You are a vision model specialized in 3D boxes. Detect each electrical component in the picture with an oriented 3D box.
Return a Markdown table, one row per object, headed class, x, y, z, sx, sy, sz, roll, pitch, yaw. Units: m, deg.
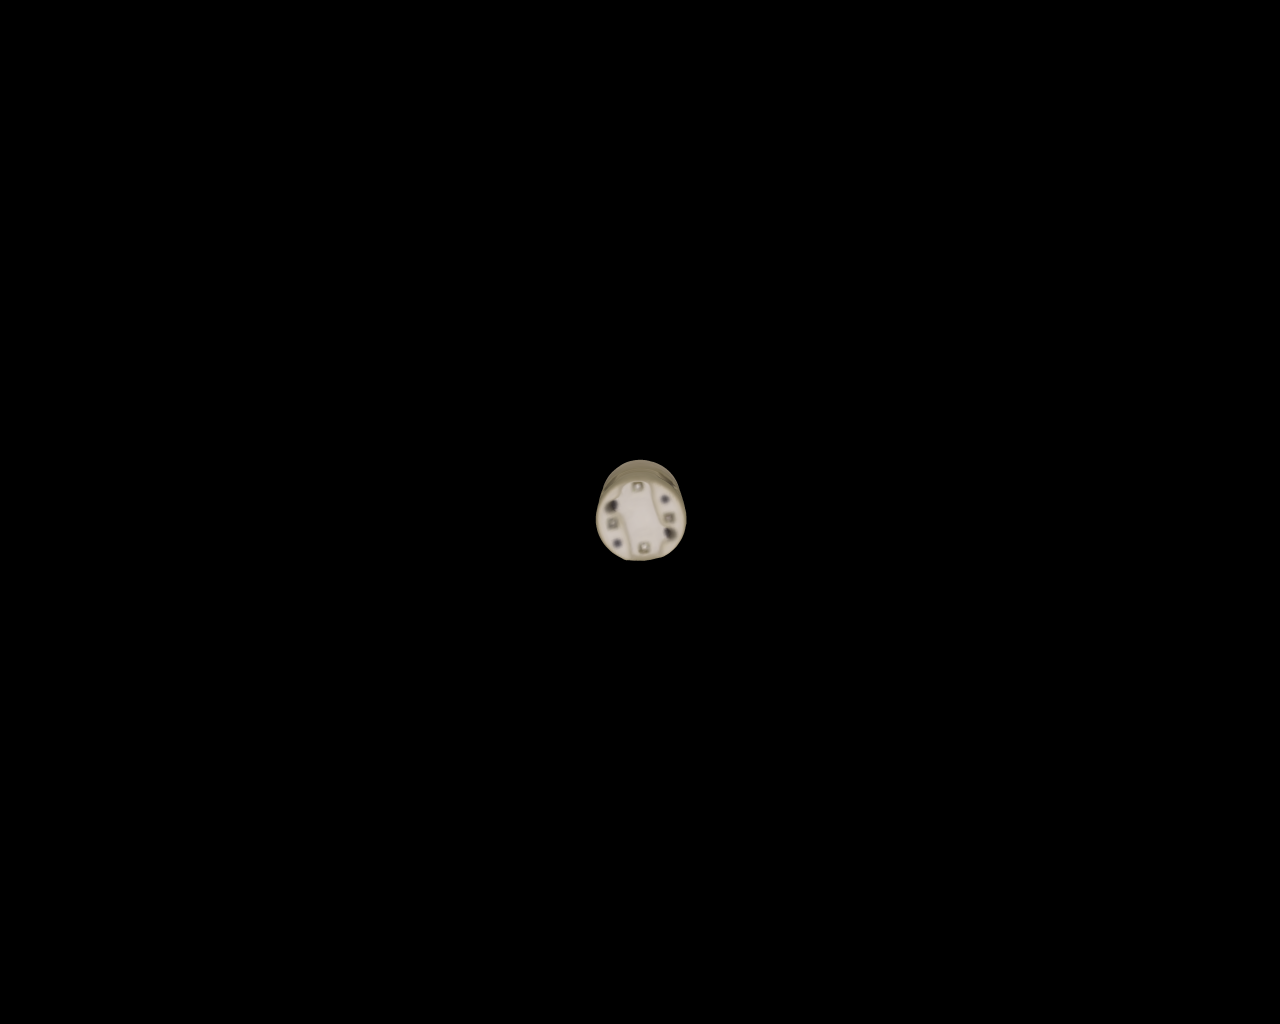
| class | x | y | z | sx | sy | sz | roll | pitch | yaw |
| --- | --- | --- | --- | --- | --- | --- | --- | --- | --- |
| electrical component | 0.001 | -0.003 | 0.650 | 0.055 | 0.055 | 0.047 | 0 | 21 | 0 |
